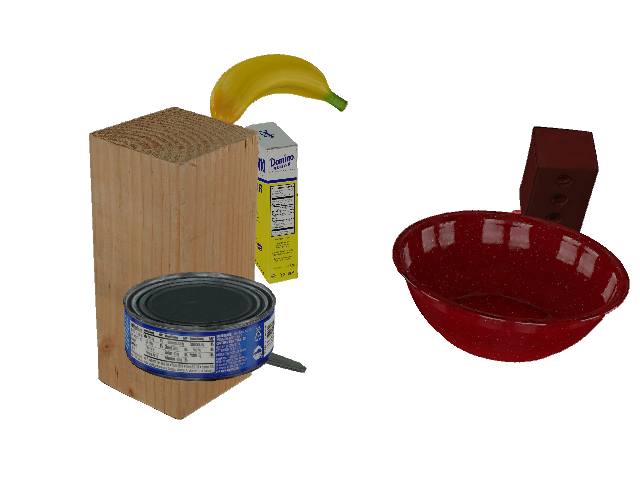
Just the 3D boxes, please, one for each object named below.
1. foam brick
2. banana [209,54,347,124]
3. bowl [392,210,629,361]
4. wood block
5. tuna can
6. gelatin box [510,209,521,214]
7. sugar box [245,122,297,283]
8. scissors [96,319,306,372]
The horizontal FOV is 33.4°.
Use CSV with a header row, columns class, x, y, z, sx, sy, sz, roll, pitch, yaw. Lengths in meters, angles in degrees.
class,x,y,z,sx,sy,sz,roll,pitch,yaw
foam brick,0.205,-0.052,0.926,0.053,0.051,0.078,4,-44,2
banana,-0.047,-0.144,0.993,0.070,0.037,0.197,42,33,21
bowl,0.128,0.037,0.743,0.162,0.055,0.162,3,27,-2
wood block,-0.109,0.016,0.805,0.090,0.206,0.090,20,29,31
tuna can,-0.068,0.048,0.605,0.086,0.034,0.086,2,18,-1
gelatin box,0.229,0.020,1.137,0.030,0.089,0.073,-11,29,-16
sugar box,-0.060,-0.046,1.301,0.048,0.176,0.093,-11,26,-17
scissors,-0.108,0.080,1.006,0.202,0.016,0.096,9,30,2
